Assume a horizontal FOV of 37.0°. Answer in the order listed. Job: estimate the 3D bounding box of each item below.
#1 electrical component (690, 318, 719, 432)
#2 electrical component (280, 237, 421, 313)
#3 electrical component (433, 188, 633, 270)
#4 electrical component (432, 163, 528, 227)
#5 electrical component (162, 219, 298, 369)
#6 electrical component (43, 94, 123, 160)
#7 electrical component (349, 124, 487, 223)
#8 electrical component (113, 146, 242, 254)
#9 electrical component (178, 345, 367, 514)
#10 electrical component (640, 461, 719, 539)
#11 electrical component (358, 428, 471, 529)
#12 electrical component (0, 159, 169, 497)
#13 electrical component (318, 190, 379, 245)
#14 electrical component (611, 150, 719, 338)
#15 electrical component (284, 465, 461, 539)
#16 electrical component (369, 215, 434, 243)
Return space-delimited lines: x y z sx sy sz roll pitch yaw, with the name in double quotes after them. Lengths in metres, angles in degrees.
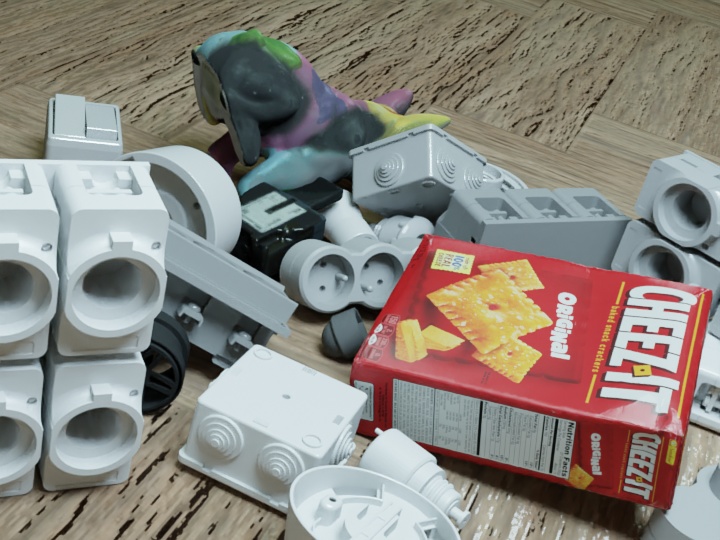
0.270 0.078 0.844 0.056 0.050 0.089 21 30 10 "electrical component"
0.000 0.000 0.856 0.138 0.052 0.074 -2 10 -28 "electrical component"
0.141 -0.019 0.910 0.150 0.089 0.061 -3 34 -28 "electrical component"
0.107 -0.067 1.004 0.108 0.060 0.108 11 30 -7 "electrical component"
-0.113 0.014 0.724 0.121 0.063 0.079 32 5 -22 "electrical component"
-0.236 -0.104 0.913 0.062 0.061 0.096 4 32 -18 "electrical component"
0.050 -0.076 0.920 0.100 0.100 0.048 23 60 -48 "electrical component"
-0.141 -0.042 0.811 0.108 0.108 0.060 24 25 15 "electrical component"
-0.051 0.097 0.670 0.100 0.048 0.099 23 27 12 "electrical component"
0.243 0.145 0.696 0.138 0.073 0.052 -14 40 -40 "electrical component"
0.034 0.131 0.661 0.078 0.040 0.040 33 35 28 "electrical component"
-0.171 0.037 0.580 0.105 0.186 0.060 -2 34 -26 "electrical component"
-0.011 -0.033 0.914 0.044 0.044 0.065 -2 37 -27 "electrical component"
0.297 -0.003 0.834 0.060 0.105 0.186 -14 40 -43 "electrical component"
0.005 0.150 0.591 0.099 0.064 0.099 11 30 -7 "electrical component"
0.031 -0.026 0.923 0.048 0.048 0.062 -15 22 -41 "electrical component"
